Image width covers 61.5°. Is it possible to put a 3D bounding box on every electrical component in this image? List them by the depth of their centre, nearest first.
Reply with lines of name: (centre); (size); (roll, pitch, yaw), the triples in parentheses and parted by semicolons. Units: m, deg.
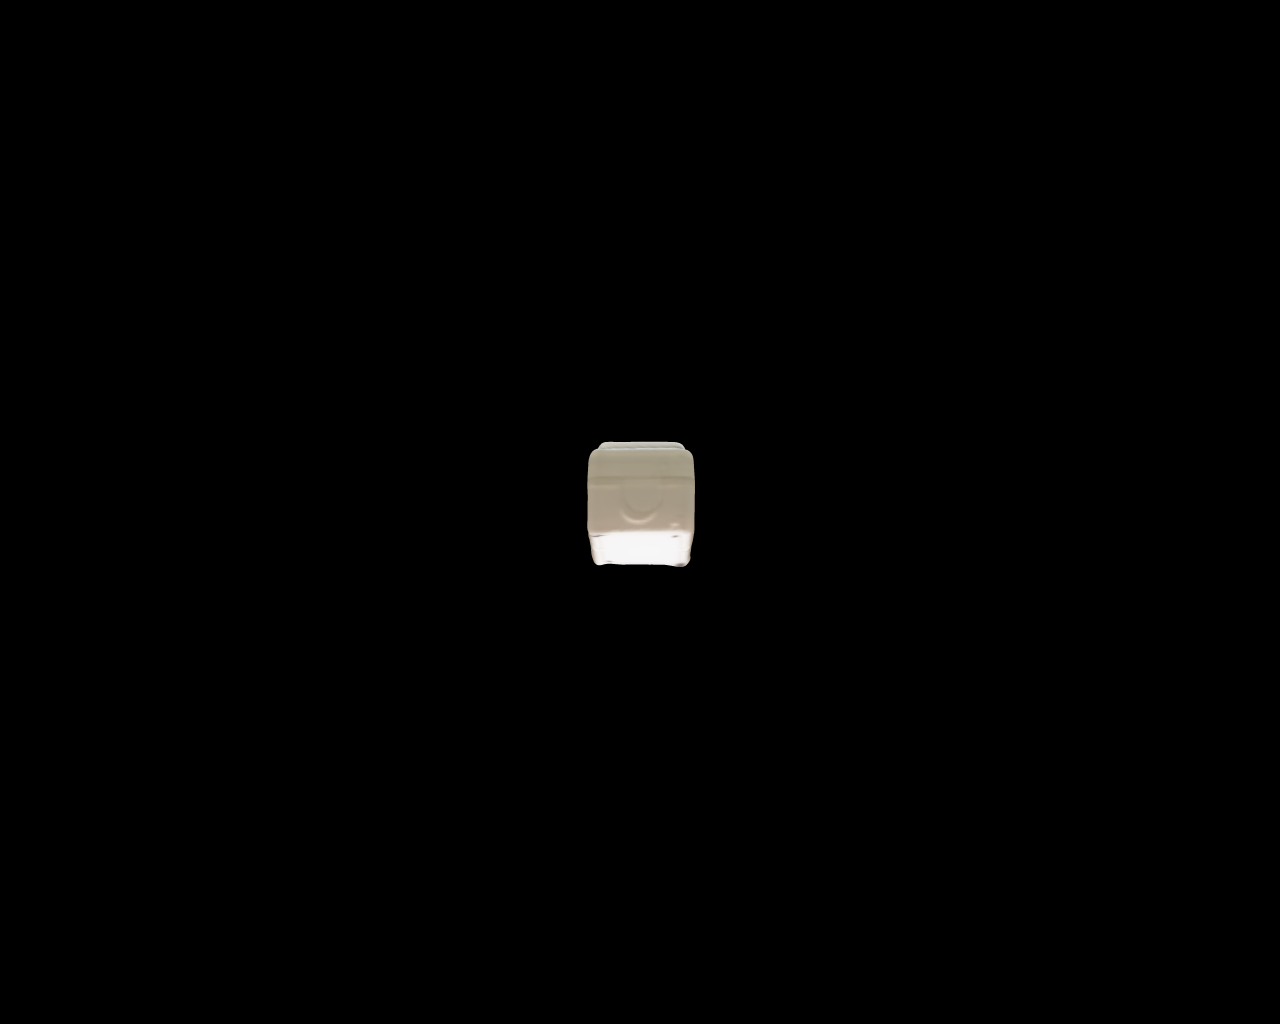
electrical component: (0.001, -0.003, 0.650); (0.062, 0.061, 0.096); (0, -17, 0)
